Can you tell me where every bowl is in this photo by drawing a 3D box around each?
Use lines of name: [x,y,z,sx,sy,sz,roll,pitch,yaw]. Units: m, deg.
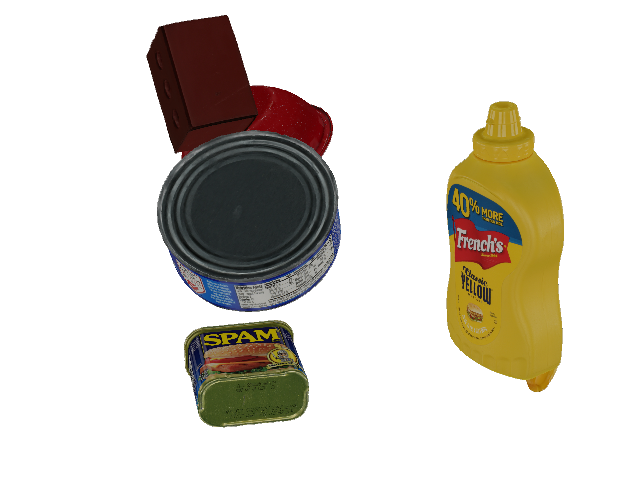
bowl: [-0.072,-0.097,1.005,0.162,0.055,0.162,-21,35,15]

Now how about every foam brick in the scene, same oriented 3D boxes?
foam brick: [-0.083,-0.109,0.743,0.051,0.078,0.053,-14,-9,-21]

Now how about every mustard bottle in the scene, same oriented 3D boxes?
mustard bottle: [0.128,-0.004,0.747,0.058,0.192,0.096,-17,29,-26]

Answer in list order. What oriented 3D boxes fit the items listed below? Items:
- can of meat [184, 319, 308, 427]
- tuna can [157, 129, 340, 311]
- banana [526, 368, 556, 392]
can of meat: [-0.066,0.119,0.947,0.102,0.057,0.084,-5,27,-12]
tuna can: [-0.033,-0.009,0.513,0.086,0.086,0.034,0,-32,6]
banana: [0.214,0.086,1.135,0.069,0.037,0.198,-28,37,0]
